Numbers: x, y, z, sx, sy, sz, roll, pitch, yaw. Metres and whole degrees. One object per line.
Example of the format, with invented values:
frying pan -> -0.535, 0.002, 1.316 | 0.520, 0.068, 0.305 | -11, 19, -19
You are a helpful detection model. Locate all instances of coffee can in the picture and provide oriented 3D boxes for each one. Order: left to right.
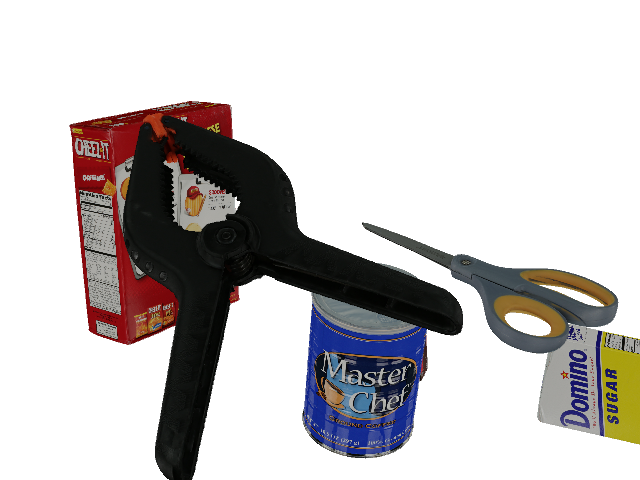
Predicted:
coffee can -> 0.039, 0.104, 0.939 | 0.103, 0.140, 0.103 | 3, 31, -2

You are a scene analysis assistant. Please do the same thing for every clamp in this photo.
clamp -> -0.035, 0.007, 0.560 | 0.164, 0.210, 0.036 | -21, -33, -8

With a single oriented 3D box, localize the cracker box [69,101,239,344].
cracker box -> -0.163, -0.023, 1.073 | 0.072, 0.214, 0.163 | 10, 20, 37

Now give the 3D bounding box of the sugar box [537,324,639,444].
sugar box -> 0.295, 0.140, 0.985 | 0.176, 0.093, 0.048 | 9, 22, 12

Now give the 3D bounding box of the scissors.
scissors -> 0.099, 0.030, 0.732 | 0.202, 0.016, 0.096 | 14, 33, 25

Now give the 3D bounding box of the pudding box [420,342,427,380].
pudding box -> 0.068, 0.114, 1.248 | 0.114, 0.090, 0.039 | 16, 47, 23
